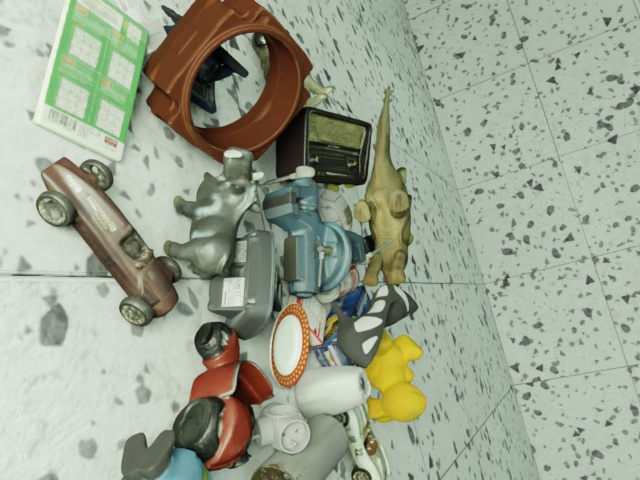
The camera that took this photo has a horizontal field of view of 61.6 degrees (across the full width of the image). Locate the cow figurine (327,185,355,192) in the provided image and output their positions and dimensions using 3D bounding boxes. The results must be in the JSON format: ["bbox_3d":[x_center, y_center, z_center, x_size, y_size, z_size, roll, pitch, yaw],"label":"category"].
[{"bbox_3d":[0.016,-0.184,1.180,0.167,0.068,0.098,49,27,-47],"label":"cow figurine"}]

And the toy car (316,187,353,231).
[{"bbox_3d":[0.009,-0.039,1.027,0.161,0.103,0.109,65,26,-10],"label":"toy car"}]

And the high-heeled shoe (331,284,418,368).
[{"bbox_3d":[0.123,0.157,0.959,0.248,0.086,0.145,2,39,-37],"label":"high-heeled shoe"}]

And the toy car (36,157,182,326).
[{"bbox_3d":[-0.219,0.001,0.582,0.202,0.053,0.089,62,29,-24],"label":"toy car"}]

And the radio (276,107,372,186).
[{"bbox_3d":[0.012,-0.171,1.025,0.229,0.073,0.131,-4,99,-54],"label":"radio"}]

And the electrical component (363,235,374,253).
[{"bbox_3d":[0.078,0.025,1.160,0.047,0.075,0.119,70,20,-4],"label":"electrical component"}]

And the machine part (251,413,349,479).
[{"bbox_3d":[-0.024,0.309,0.747,0.243,0.079,0.079,-11,84,-65],"label":"machine part"}]

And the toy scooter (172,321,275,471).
[{"bbox_3d":[-0.107,0.199,0.656,0.135,0.075,0.184,52,27,-40],"label":"toy scooter"}]

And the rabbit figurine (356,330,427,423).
[{"bbox_3d":[0.127,0.270,1.000,0.121,0.162,0.173,28,16,-36],"label":"rabbit figurine"}]

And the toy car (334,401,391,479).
[{"bbox_3d":[0.071,0.345,0.946,0.073,0.056,0.201,-32,103,-65],"label":"toy car"}]

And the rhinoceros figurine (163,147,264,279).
[{"bbox_3d":[-0.134,-0.041,0.713,0.073,0.112,0.190,44,46,-43],"label":"rhinoceros figurine"}]

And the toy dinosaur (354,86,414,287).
[{"bbox_3d":[0.137,-0.070,1.095,0.198,0.105,0.470,-47,138,-69],"label":"toy dinosaur"}]

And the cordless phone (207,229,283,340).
[{"bbox_3d":[-0.088,0.086,0.782,0.184,0.089,0.146,70,15,-56],"label":"cordless phone"}]

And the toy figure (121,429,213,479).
[{"bbox_3d":[-0.137,0.271,0.533,0.089,0.082,0.180,-50,129,-40],"label":"toy figure"}]

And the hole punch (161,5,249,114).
[{"bbox_3d":[-0.187,-0.265,0.807,0.142,0.092,0.116,28,16,-52],"label":"hole punch"}]

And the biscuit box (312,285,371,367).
[{"bbox_3d":[0.049,0.164,1.020,0.062,0.059,0.203,64,25,-17],"label":"biscuit box"}]

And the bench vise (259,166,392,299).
[{"bbox_3d":[0.006,-0.006,0.918,0.240,0.129,0.223,15,57,-47],"label":"bench vise"}]

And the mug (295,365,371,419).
[{"bbox_3d":[0.030,0.241,0.872,0.109,0.107,0.080,-6,80,-63],"label":"mug"}]

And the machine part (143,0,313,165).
[{"bbox_3d":[-0.121,-0.216,0.746,0.087,0.201,0.201,43,5,34],"label":"machine part"}]

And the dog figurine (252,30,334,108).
[{"bbox_3d":[-0.084,-0.323,1.057,0.190,0.121,0.172,48,27,-16],"label":"dog figurine"}]
